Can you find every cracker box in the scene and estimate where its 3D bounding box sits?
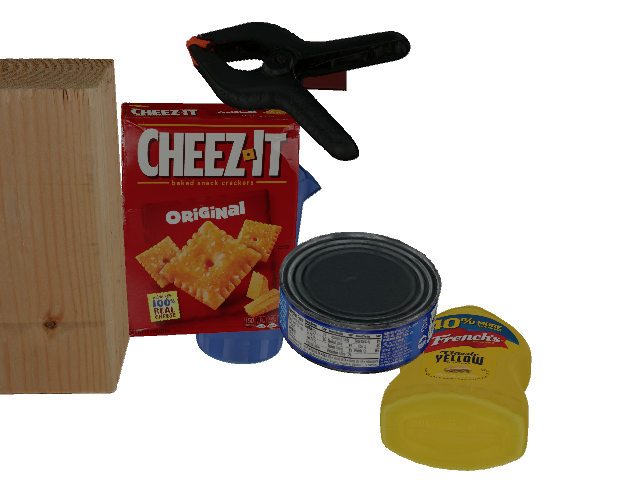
[{"bbox_3d":[-0.106,-0.019,1.011,0.164,0.214,0.072,-1,19,-12],"label":"cracker box"}]

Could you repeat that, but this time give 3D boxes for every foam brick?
[{"bbox_3d":[-0.014,-0.188,1.146,0.078,0.051,0.053,0,11,-13],"label":"foam brick"}]

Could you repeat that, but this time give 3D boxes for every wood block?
[{"bbox_3d":[-0.181,-0.010,0.706,0.091,0.206,0.090,0,21,-3],"label":"wood block"}]

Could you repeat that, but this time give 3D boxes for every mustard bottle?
[{"bbox_3d":[0.103,0.094,0.772,0.096,0.058,0.191,1,19,12],"label":"mustard bottle"}]

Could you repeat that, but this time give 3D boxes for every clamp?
[{"bbox_3d":[-0.018,-0.135,0.823,0.172,0.120,0.039,26,-31,20],"label":"clamp"}]

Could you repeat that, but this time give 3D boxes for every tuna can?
[{"bbox_3d":[0.020,0.032,0.570,0.086,0.034,0.086,2,33,-2],"label":"tuna can"}]

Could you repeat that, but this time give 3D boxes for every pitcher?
[{"bbox_3d":[-0.101,0.021,1.280,0.149,0.243,0.144,20,26,30],"label":"pitcher"}]
